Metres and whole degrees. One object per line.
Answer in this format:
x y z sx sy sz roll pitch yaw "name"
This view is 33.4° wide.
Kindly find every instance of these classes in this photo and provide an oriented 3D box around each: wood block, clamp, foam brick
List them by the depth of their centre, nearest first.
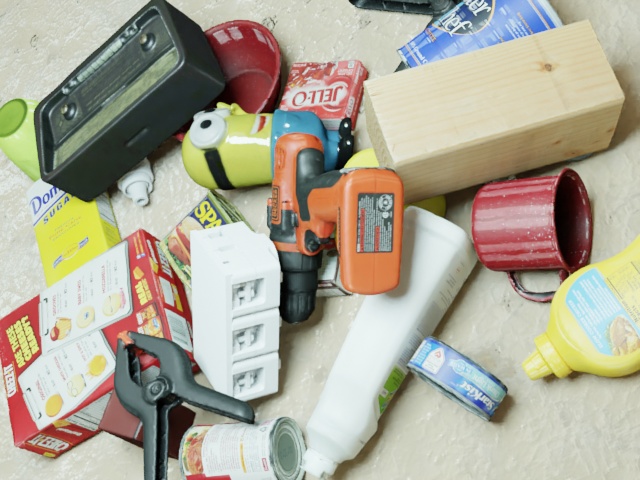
0.151 -0.111 0.950 0.206 0.090 0.091 -16 66 -3 "wood block"
-0.136 0.145 1.008 0.120 0.039 0.171 -29 58 -2 "clamp"
-0.172 0.182 1.074 0.051 0.078 0.053 8 69 34 "foam brick"
0.130 -0.232 1.123 0.210 0.036 0.164 -18 61 24 "clamp"

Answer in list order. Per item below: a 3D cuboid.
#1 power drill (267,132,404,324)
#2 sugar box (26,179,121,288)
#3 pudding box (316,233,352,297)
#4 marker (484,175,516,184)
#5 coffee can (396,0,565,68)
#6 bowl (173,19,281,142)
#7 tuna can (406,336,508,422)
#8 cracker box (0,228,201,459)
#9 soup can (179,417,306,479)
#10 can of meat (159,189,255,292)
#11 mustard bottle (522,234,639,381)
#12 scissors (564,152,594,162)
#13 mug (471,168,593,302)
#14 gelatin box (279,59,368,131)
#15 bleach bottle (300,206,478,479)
0.005 -0.002 0.959 0.188 0.057 0.184 15 107 63 "power drill"
-0.289 -0.014 1.262 0.093 0.048 0.176 -34 55 12 "sugar box"
-0.007 0.001 1.089 0.090 0.039 0.113 -5 63 30 "pudding box"
0.139 -0.075 1.051 0.121 0.020 0.020 28 83 38 "marker"
0.160 -0.186 1.040 0.140 0.102 0.103 -36 53 11 "coffee can"
-0.102 -0.169 1.219 0.162 0.055 0.162 -14 61 25 "bowl"
0.119 0.120 0.924 0.086 0.086 0.033 30 82 38 "tuna can"
-0.240 0.113 1.154 0.214 0.072 0.164 -32 53 15 "cracker box"
-0.072 0.204 1.008 0.102 0.068 0.068 -11 62 26 "soup can"
-0.114 0.009 1.139 0.084 0.057 0.102 -45 52 8 "can of meat"
0.252 0.059 0.890 0.192 0.058 0.096 -35 60 11 "mustard bottle"
0.174 -0.093 1.000 0.201 0.016 0.096 -25 65 -6 "scissors"
0.189 -0.002 0.950 0.082 0.093 0.117 -4 101 34 "mug"
0.003 -0.158 1.167 0.089 0.030 0.073 3 69 33 "gelatin box"
0.054 0.100 0.962 0.068 0.102 0.251 27 82 24 "bleach bottle"
